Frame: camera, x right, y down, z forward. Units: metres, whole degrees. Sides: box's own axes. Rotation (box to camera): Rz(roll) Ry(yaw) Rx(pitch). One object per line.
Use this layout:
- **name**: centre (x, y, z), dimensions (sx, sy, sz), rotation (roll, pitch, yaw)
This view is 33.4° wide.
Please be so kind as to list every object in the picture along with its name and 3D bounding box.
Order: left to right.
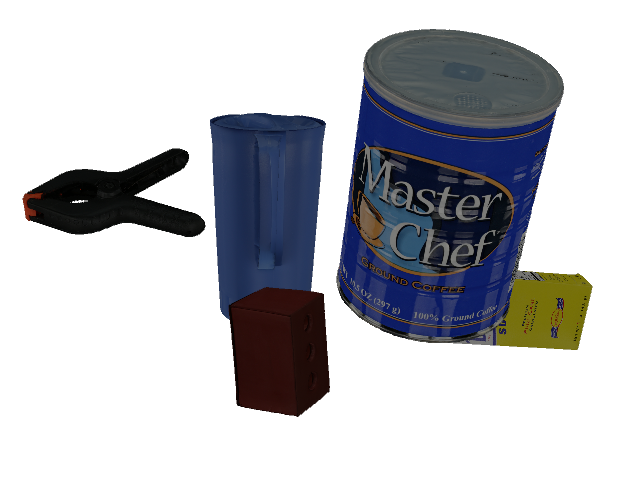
- **clamp**: centre (-0.198, -0.048, 1.037), dimensions (0.171, 0.039, 0.120), rotation (1, 37, -7)
- **pitcher**: centre (-0.063, -0.024, 1.244), dimensions (0.145, 0.243, 0.148), rotation (13, 19, 38)
- **foam brick**: centre (-0.029, 0.078, 0.765), dimensions (0.051, 0.078, 0.052), rotation (4, 17, 29)
- **coffee can**: centre (0.067, -0.030, 0.583), dimensions (0.102, 0.140, 0.103), rotation (4, 34, -3)
- **sugar box**: centre (0.244, 0.085, 1.338), dimensions (0.176, 0.093, 0.048), rotation (3, 19, -14)
